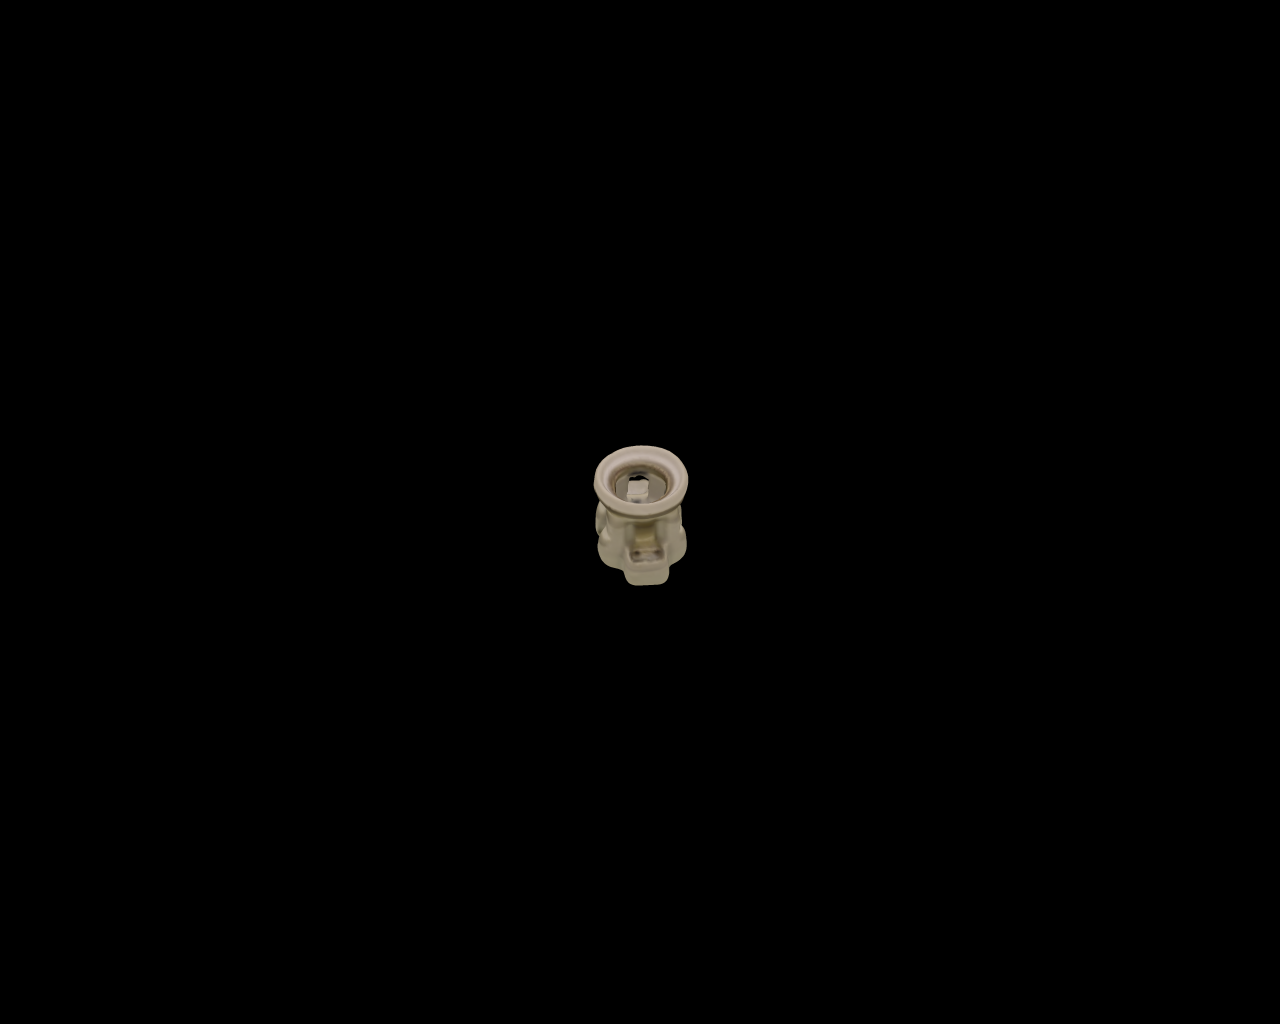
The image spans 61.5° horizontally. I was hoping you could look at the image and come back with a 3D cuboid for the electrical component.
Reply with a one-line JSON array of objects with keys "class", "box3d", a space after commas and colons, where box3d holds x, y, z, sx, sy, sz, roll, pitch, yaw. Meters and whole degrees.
[{"class": "electrical component", "box3d": [0.001, -0.003, 0.650, 0.058, 0.056, 0.078, -4, 44, -4]}]
